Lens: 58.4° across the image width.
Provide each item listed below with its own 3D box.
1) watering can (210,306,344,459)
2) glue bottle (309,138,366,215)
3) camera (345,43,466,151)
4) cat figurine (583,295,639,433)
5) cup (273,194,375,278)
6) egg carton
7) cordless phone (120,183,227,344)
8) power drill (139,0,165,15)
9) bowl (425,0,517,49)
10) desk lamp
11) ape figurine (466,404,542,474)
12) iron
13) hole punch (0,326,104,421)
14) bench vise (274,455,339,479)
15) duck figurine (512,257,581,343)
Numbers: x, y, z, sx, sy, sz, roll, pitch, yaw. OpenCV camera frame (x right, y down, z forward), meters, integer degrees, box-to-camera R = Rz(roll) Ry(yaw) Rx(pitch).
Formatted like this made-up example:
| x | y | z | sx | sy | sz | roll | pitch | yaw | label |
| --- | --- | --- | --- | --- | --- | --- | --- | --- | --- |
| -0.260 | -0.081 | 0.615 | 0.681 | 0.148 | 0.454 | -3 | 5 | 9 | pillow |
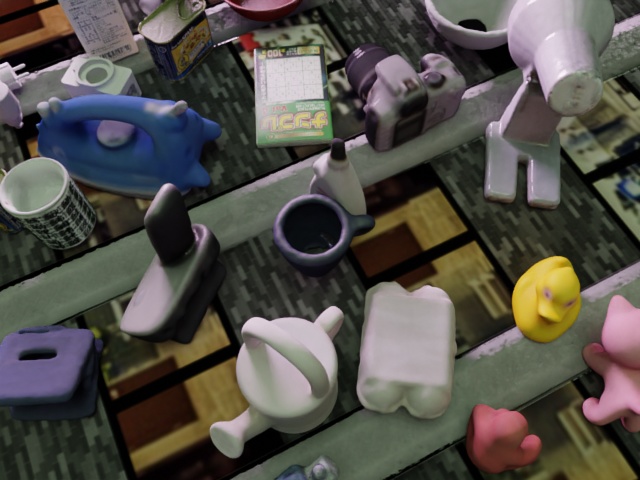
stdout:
| x | y | z | sx | sy | sz | roll | pitch | yaw | label |
| --- | --- | --- | --- | --- | --- | --- | --- | --- | --- |
| -0.035 | 0.136 | 0.568 | 0.100 | 0.194 | 0.173 | 14 | 66 | 8 | watering can |
| 0.020 | -0.067 | 0.676 | 0.078 | 0.173 | 0.037 | 39 | 71 | 18 | glue bottle |
| 0.107 | -0.218 | 0.786 | 0.143 | 0.101 | 0.136 | -28 | 67 | -12 | camera |
| 0.330 | 0.130 | 0.606 | 0.067 | 0.118 | 0.128 | 6 | 65 | 4 | cat figurine |
| 0.006 | 0.002 | 0.686 | 0.118 | 0.095 | 0.091 | -11 | 65 | -4 | cup |
| 0.098 | 0.121 | 0.642 | 0.107 | 0.069 | 0.150 | 5 | 65 | 4 | egg carton |
| -0.176 | 0.028 | 0.627 | 0.094 | 0.185 | 0.148 | 16 | 66 | 9 | cordless phone |
| -0.243 | -0.418 | 0.829 | 0.229 | 0.208 | 0.076 | 41 | 72 | 18 | power drill |
| 0.236 | -0.342 | 0.858 | 0.167 | 0.075 | 0.167 | 0 | 64 | 1 | bowl |
| 0.280 | -0.178 | 0.701 | 0.118 | 0.213 | 0.203 | 7 | 65 | 5 | desk lamp |
| 0.189 | 0.201 | 0.589 | 0.076 | 0.092 | 0.077 | -33 | 68 | -14 | ape figurine |
| -0.266 | -0.138 | 0.733 | 0.258 | 0.141 | 0.118 | 4 | 65 | 3 | iron |
| -0.305 | 0.141 | 0.628 | 0.108 | 0.091 | 0.101 | -3 | 64 | 0 | hole punch |
| -0.076 | 0.262 | 0.494 | 0.121 | 0.220 | 0.208 | 26 | 68 | 13 | bench vise |
| 0.270 | 0.059 | 0.659 | 0.077 | 0.086 | 0.105 | 22 | 67 | 12 | duck figurine |
